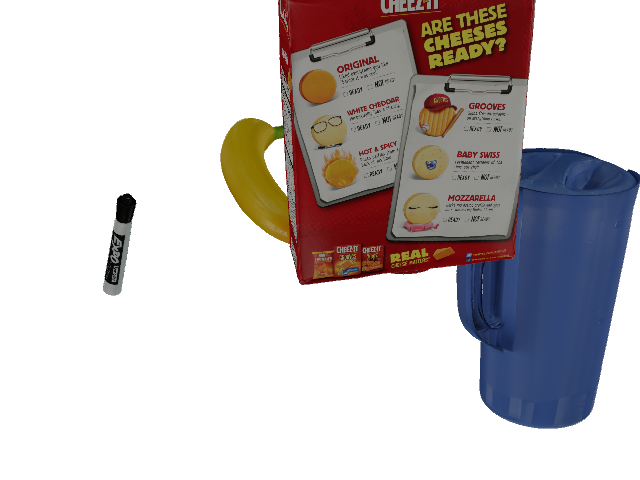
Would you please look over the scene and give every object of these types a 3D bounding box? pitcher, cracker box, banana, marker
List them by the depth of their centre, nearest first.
[{"bbox_3d":[0.056,-0.083,0.746,0.164,0.214,0.072,-7,30,-8],"label":"cracker box"},{"bbox_3d":[-0.050,-0.059,0.911,0.069,0.037,0.198,0,35,-7],"label":"banana"},{"bbox_3d":[0.199,0.046,0.969,0.149,0.243,0.145,6,22,10],"label":"pitcher"},{"bbox_3d":[-0.200,0.004,1.063,0.020,0.121,0.020,11,36,-8],"label":"marker"}]

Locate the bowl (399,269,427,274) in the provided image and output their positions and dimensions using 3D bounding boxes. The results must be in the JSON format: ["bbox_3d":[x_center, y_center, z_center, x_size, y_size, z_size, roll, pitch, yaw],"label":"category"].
[{"bbox_3d":[0.083,-0.008,1.152,0.162,0.055,0.162,4,25,-2],"label":"bowl"}]
